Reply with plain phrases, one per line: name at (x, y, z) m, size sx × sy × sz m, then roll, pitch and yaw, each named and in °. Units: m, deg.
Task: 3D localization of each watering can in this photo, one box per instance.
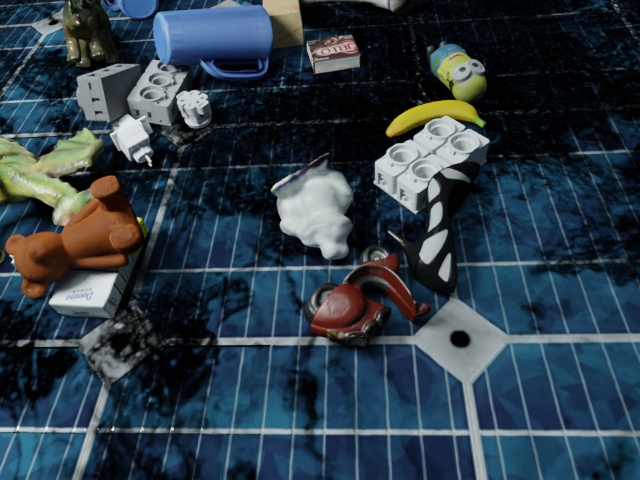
watering can at (0.140, -0.648, 1.327) m, size 0.352 × 0.101 × 0.227 m, roll -36°, pitch 56°, yaw -22°

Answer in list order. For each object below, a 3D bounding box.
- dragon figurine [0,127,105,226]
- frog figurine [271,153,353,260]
dragon figurine at (-0.525, -0.149, 0.947) m, size 0.245 × 0.119 × 0.417 m, roll -18°, pitch 52°, yaw -29°
frog figurine at (0.003, -0.043, 0.858) m, size 0.139 × 0.121 × 0.159 m, roll -31°, pitch 89°, yaw -29°
